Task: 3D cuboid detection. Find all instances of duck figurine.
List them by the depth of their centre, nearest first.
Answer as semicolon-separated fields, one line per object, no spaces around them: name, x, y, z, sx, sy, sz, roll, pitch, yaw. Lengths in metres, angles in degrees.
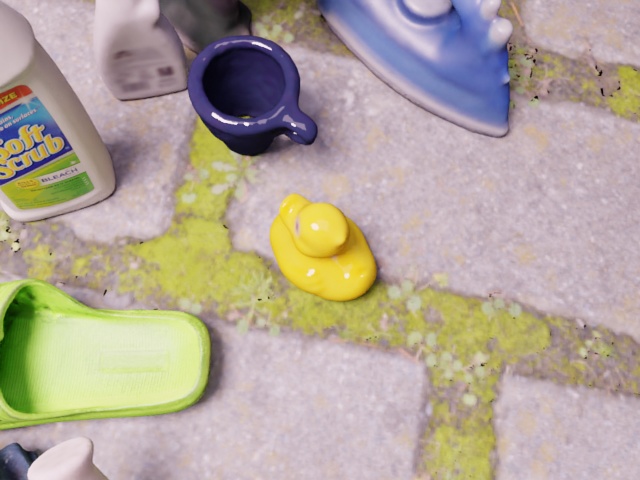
duck figurine;0.004;0.002;0.477;0.104;0.086;0.077;41;74;8

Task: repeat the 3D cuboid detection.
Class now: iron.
iron;0.103;-0.218;0.523;0.119;0.141;0.258;-40;80;-14

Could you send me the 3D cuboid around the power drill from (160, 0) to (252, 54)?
power drill;-0.119;-0.261;0.482;0.229;0.208;0.076;35;74;6

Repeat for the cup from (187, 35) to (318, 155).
cup;-0.053;-0.108;0.500;0.117;0.095;0.092;35;73;6

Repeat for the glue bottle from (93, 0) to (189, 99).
glue bottle;-0.157;-0.178;0.472;0.078;0.173;0.037;-11;74;-8

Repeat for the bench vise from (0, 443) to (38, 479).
bench vise;-0.277;0.206;0.320;0.121;0.219;0.208;36;74;7

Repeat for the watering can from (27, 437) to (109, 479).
watering can;-0.130;0.211;0.345;0.101;0.194;0.172;-43;81;-15
